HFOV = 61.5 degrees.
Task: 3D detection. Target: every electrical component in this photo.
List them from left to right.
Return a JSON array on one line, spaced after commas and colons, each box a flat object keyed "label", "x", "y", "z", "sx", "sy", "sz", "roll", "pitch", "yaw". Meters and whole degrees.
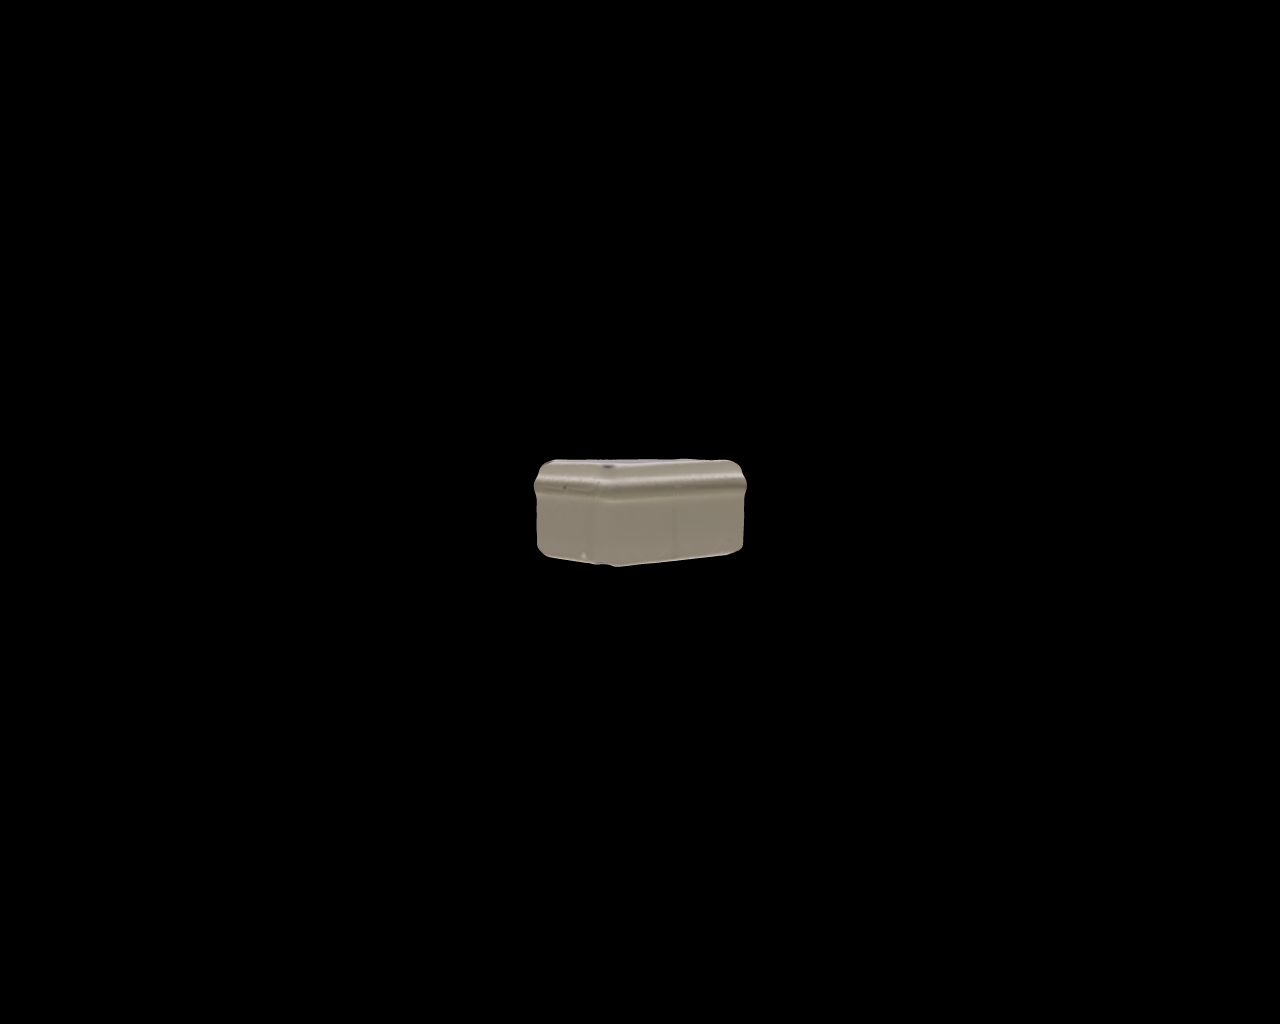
[{"label": "electrical component", "x": 0.001, "y": -0.003, "z": 0.650, "sx": 0.113, "sy": 0.057, "sz": 0.078, "roll": -3, "pitch": 5, "yaw": -37}]
